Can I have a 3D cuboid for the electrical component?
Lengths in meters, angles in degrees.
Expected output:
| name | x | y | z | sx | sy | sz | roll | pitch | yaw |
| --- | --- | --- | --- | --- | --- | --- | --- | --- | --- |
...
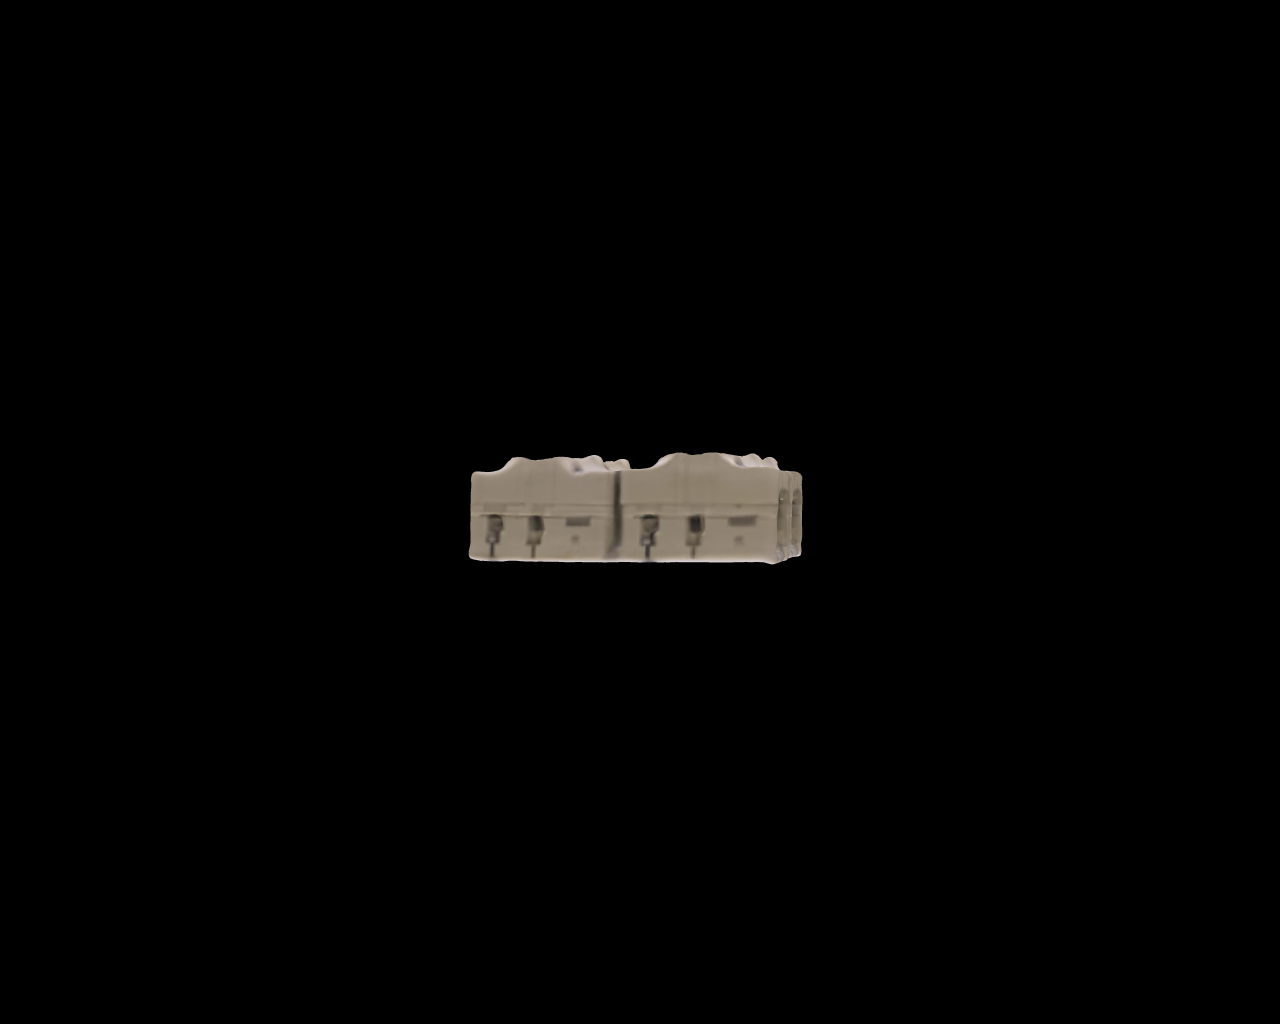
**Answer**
| name | x | y | z | sx | sy | sz | roll | pitch | yaw |
| --- | --- | --- | --- | --- | --- | --- | --- | --- | --- |
| electrical component | 0.001 | -0.003 | 0.650 | 0.186 | 0.060 | 0.105 | 0 | 0 | 17 |
